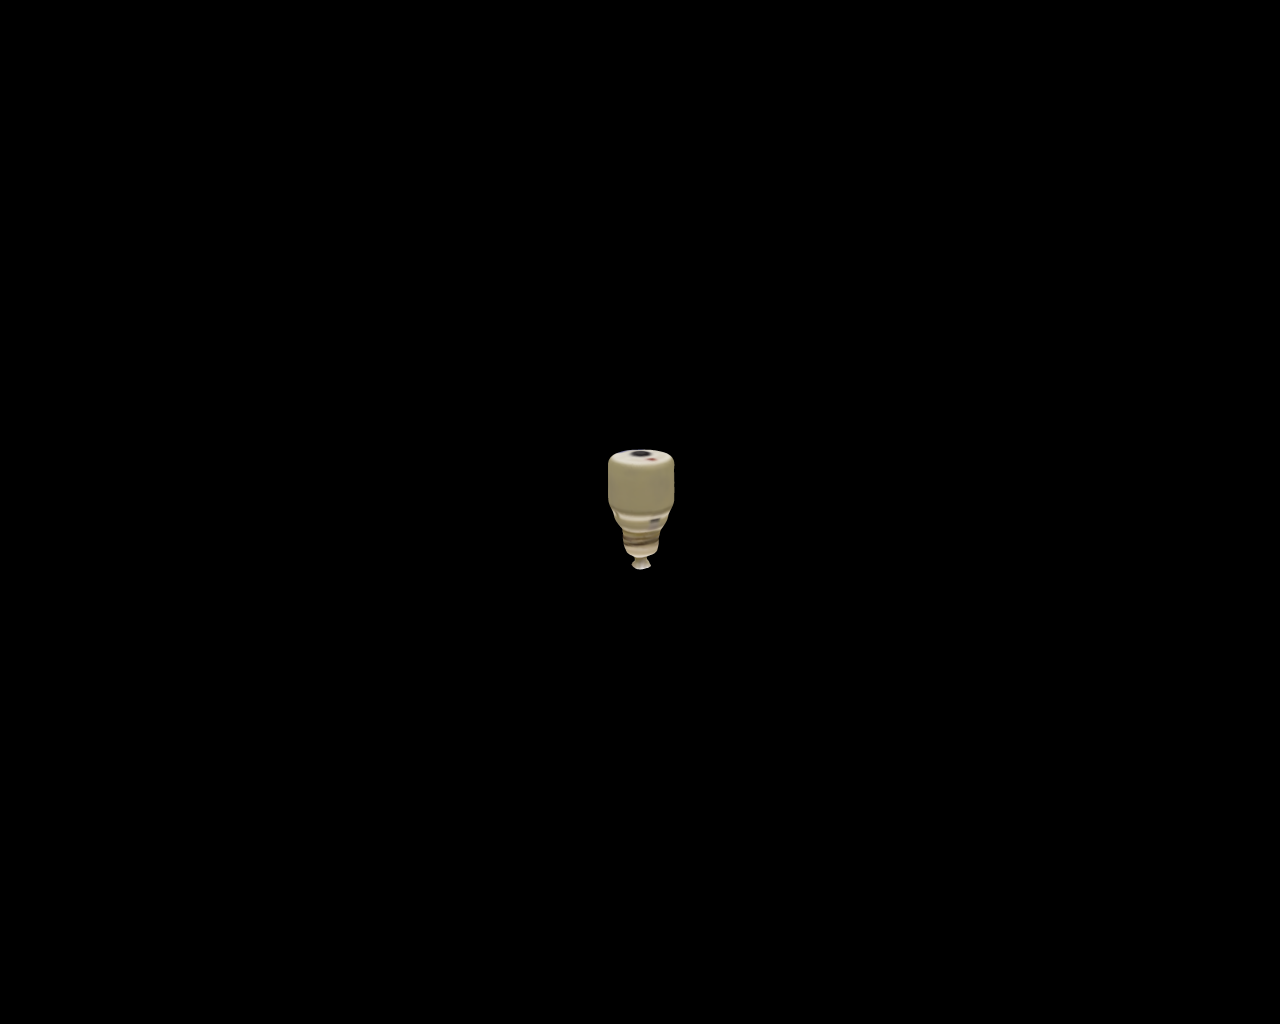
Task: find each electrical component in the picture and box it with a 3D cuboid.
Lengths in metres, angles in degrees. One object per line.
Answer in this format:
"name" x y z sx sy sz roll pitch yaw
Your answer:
"electrical component" 0.001 -0.003 0.650 0.040 0.078 0.040 0 18 0
